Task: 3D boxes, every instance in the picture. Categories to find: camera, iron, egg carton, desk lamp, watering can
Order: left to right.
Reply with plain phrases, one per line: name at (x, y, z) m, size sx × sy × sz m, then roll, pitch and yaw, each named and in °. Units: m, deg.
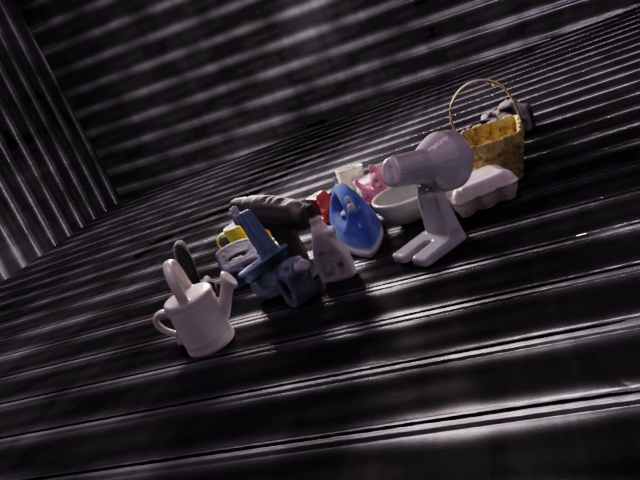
watering can at (-0.244, 0.120, 1.117) m, size 0.173 × 0.194 × 0.100 m, roll -30°, pitch 19°, yaw -20°
iron at (0.074, -0.063, 1.331) m, size 0.118 × 0.142 × 0.258 m, roll -23°, pitch 18°, yaw 0°
desk lamp at (0.213, -0.089, 1.119) m, size 0.204 × 0.214 × 0.117 m, roll -34°, pitch 21°, yaw -28°
egg carton at (0.349, -0.109, 1.245) m, size 0.150 × 0.069 × 0.107 m, roll -23°, pitch 18°, yaw 1°
camera at (0.518, -0.334, 1.624) m, size 0.142 × 0.101 × 0.137 m, roll -8°, pitch 24°, yaw 39°

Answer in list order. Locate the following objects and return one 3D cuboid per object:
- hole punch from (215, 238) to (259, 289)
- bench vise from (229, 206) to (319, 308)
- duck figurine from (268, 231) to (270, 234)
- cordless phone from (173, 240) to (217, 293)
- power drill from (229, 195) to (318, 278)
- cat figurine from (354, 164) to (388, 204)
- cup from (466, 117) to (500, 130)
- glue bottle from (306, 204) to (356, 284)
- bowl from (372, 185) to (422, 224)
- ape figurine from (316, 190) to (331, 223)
hole punch at (-0.192, 0.056, 1.401) m, size 0.109 × 0.091 × 0.101 m, roll -26°, pitch 18°, yaw -8°
bench vise at (-0.095, 0.023, 1.169) m, size 0.206 × 0.220 × 0.122 m, roll -10°, pitch 23°, yaw 35°
duck figurine at (-0.134, 0.006, 1.478) m, size 0.104 × 0.086 × 0.078 m, roll -8°, pitch 23°, yaw 38°
cordless phone at (-0.283, 0.101, 1.232) m, size 0.094 × 0.185 × 0.147 m, roll -23°, pitch 18°, yaw 2°
power drill at (-0.089, -0.006, 1.261) m, size 0.228 × 0.209 × 0.076 m, roll -5°, pitch 25°, yaw 43°
cat figurine at (0.148, -0.148, 1.520) m, size 0.127 × 0.118 × 0.067 m, roll -9°, pitch 23°, yaw 38°
cup at (0.447, -0.265, 1.524) m, size 0.091 × 0.095 × 0.118 m, roll -18°, pitch 19°, yaw 17°
glue bottle at (0.011, 0.004, 1.168) m, size 0.078 × 0.173 × 0.037 m, roll -15°, pitch 20°, yaw 24°
bowl at (0.209, -0.083, 1.333) m, size 0.167 × 0.075 × 0.167 m, roll -21°, pitch 18°, yaw 8°
ape figurine at (0.018, -0.093, 1.564) m, size 0.076 × 0.092 × 0.078 m, roll -16°, pitch 20°, yaw 22°
